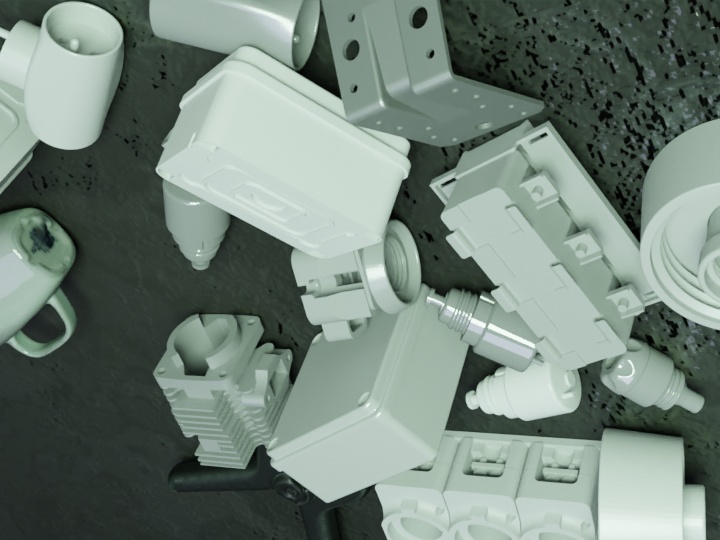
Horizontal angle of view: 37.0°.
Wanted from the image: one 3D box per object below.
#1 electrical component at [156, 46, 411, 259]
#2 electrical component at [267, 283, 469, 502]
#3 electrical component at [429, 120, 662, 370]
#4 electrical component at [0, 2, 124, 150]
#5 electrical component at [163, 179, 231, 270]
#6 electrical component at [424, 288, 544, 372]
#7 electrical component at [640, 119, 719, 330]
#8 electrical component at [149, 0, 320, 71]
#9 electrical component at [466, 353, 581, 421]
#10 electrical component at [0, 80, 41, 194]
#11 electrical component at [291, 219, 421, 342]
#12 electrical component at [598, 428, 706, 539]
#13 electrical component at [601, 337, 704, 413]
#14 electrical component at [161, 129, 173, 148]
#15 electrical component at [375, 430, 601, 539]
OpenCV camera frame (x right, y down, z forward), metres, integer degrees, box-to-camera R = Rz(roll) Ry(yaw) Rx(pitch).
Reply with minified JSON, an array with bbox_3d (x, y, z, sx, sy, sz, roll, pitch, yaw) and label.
[{"bbox_3d":[-0.039,-0.059,0.567,0.113,0.057,0.078,28,159,-24],"label":"electrical component"},{"bbox_3d":[0.007,0.077,0.674,0.056,0.108,0.109,40,135,-19],"label":"electrical component"},{"bbox_3d":[0.100,-0.009,0.577,0.079,0.063,0.121,-25,115,39],"label":"electrical component"},{"bbox_3d":[-0.180,-0.117,0.614,0.079,0.043,0.077,24,139,-6],"label":"electrical component"},{"bbox_3d":[-0.100,-0.031,0.667,0.040,0.040,0.078,16,137,10],"label":"electrical component"},{"bbox_3d":[0.077,0.031,0.648,0.078,0.040,0.040,23,137,2],"label":"electrical component"},{"bbox_3d":[0.192,-0.015,0.536,0.108,0.060,0.108,13,136,13],"label":"electrical component"},{"bbox_3d":[-0.062,-0.145,0.538,0.077,0.044,0.079,15,136,10],"label":"electrical component"},{"bbox_3d":[0.102,0.075,0.678,0.078,0.040,0.040,-18,122,36],"label":"electrical component"},{"bbox_3d":[-0.248,-0.071,0.643,0.078,0.113,0.057,39,132,-14],"label":"electrical component"},{"bbox_3d":[0.000,0.000,0.638,0.057,0.058,0.078,-10,103,27],"label":"electrical component"},{"bbox_3d":[0.184,0.154,0.672,0.060,0.108,0.108,-1,131,17],"label":"electrical component"},{"bbox_3d":[0.177,0.066,0.641,0.061,0.035,0.035,28,137,-7],"label":"electrical component"},{"bbox_3d":[-0.070,-0.061,0.623,0.081,0.043,0.043,42,134,-17],"label":"electrical component"},{"bbox_3d":[0.096,0.167,0.754,0.150,0.061,0.089,0,131,24],"label":"electrical component"}]
